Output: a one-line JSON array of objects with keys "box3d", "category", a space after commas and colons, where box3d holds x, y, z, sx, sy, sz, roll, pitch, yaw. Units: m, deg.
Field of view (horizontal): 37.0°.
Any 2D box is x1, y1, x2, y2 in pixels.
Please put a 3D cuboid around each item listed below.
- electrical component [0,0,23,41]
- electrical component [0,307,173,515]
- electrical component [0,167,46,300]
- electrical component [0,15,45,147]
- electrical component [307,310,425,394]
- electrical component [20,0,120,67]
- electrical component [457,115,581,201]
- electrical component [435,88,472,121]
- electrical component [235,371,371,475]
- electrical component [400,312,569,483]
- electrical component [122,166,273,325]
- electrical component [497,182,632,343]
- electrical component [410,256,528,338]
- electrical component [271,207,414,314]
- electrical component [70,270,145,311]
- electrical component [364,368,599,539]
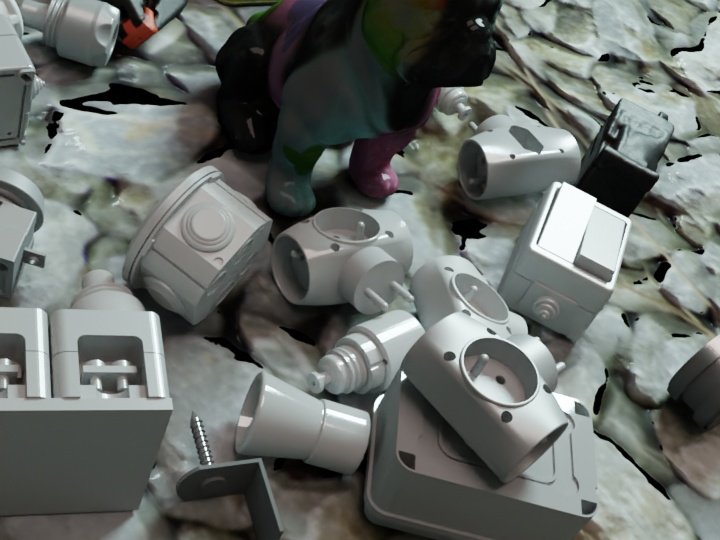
[{"box3d": [-0.250, -0.155, 0.683, 0.048, 0.048, 0.062, 40, 52, 14], "category": "electrical component"}, {"box3d": [-0.169, 0.061, 0.482, 0.150, 0.089, 0.061, 3, 48, -22], "category": "electrical component"}, {"box3d": [-0.200, -0.022, 0.580, 0.066, 0.048, 0.055, 17, 52, -8], "category": "electrical component"}, {"box3d": [-0.237, -0.112, 0.634, 0.096, 0.061, 0.061, -12, 55, -33], "category": "electrical component"}, {"box3d": [0.004, 0.050, 0.607, 0.078, 0.040, 0.040, -21, 60, -37], "category": "electrical component"}, {"box3d": [-0.194, -0.162, 0.715, 0.062, 0.043, 0.043, 16, 45, -9], "category": "electrical component"}, {"box3d": [0.106, -0.086, 0.779, 0.077, 0.043, 0.079, -9, 42, -23], "category": "electrical component"}, {"box3d": [0.056, -0.142, 0.812, 0.040, 0.040, 0.078, -19, 59, -36], "category": "electrical component"}, {"box3d": [-0.028, 0.083, 0.562, 0.065, 0.044, 0.044, 19, 44, -14], "category": "electrical component"}, {"box3d": [0.074, 0.056, 0.545, 0.079, 0.044, 0.077, -25, 63, -39], "category": "electrical component"}, {"box3d": [-0.090, -0.013, 0.597, 0.051, 0.080, 0.080, 37, 45, 5], "category": "electrical component"}, {"box3d": [0.134, -0.005, 0.702, 0.062, 0.061, 0.096, 28, 44, 2], "category": "electrical component"}, {"box3d": [0.074, 0.037, 0.645, 0.079, 0.044, 0.077, 23, 30, -28], "category": "electrical component"}, {"box3d": [0.000, 0.000, 0.641, 0.077, 0.044, 0.079, -14, 39, -34], "category": "electrical component"}, {"box3d": [-0.134, 0.027, 0.565, 0.048, 0.048, 0.062, 0, 42, -24], "category": "electrical component"}, {"box3d": [0.063, 0.102, 0.572, 0.113, 0.057, 0.078, 16, 45, -10], "category": "electrical component"}]
